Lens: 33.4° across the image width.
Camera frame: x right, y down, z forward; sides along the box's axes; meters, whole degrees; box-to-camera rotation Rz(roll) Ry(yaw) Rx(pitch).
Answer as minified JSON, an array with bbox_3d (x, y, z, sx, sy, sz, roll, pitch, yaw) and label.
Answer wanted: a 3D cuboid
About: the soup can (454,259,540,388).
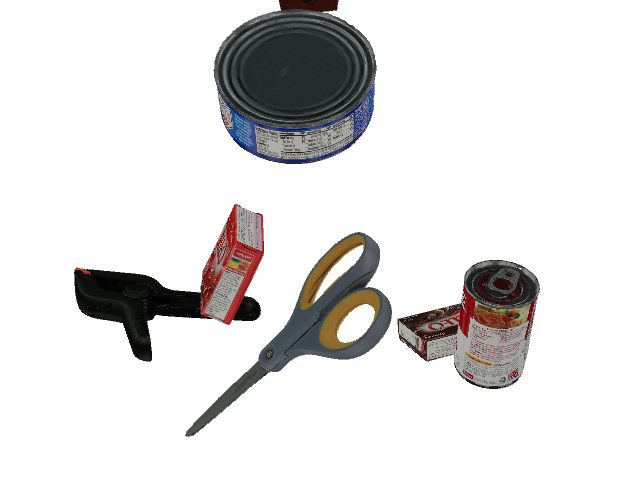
[{"bbox_3d":[0.161,0.078,0.985,0.068,0.102,0.068,1,37,-1],"label":"soup can"}]

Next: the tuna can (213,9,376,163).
[{"bbox_3d":[-0.013,-0.083,0.573,0.086,0.086,0.034,0,-36,2],"label":"tuna can"}]

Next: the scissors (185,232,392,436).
[{"bbox_3d":[-0.019,0.084,0.725,0.016,0.202,0.096,29,12,-37],"label":"scissors"}]

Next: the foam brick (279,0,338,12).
[{"bbox_3d":[-0.014,-0.248,0.952,0.053,0.051,0.078,-4,-41,9],"label":"foam brick"}]

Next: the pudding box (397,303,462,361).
[{"bbox_3d":[0.181,0.132,1.547,0.113,0.039,0.090,-14,20,-18],"label":"pudding box"}]

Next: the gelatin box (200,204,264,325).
[{"bbox_3d":[-0.076,0.019,0.914,0.030,0.073,0.089,22,20,-14],"label":"gelatin box"}]

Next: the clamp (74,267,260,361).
[{"bbox_3d":[-0.190,0.069,1.104,0.210,0.036,0.164,14,20,30],"label":"clamp"}]
